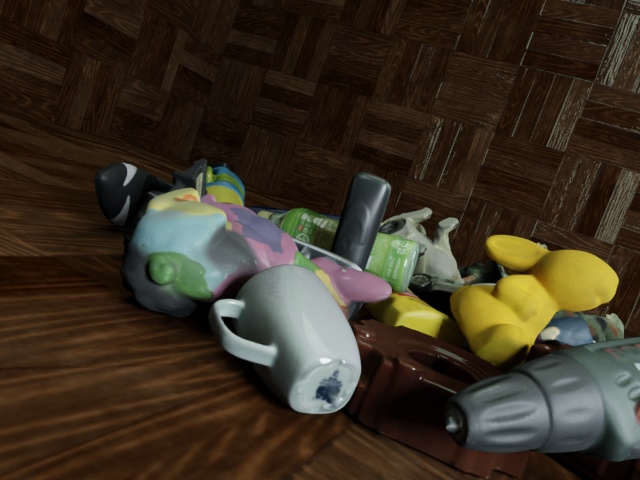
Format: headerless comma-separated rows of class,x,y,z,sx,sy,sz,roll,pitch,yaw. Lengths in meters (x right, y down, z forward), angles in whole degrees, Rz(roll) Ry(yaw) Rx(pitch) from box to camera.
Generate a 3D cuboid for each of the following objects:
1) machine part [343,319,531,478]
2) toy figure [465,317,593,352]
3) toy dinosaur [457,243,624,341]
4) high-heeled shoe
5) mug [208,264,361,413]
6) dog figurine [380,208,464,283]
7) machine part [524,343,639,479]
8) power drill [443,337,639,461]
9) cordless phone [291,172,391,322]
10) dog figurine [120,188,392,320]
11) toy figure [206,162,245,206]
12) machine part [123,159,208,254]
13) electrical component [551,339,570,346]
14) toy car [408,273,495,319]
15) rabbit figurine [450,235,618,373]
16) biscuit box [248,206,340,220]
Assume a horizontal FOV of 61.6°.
machine part,0.096,0.122,0.447,0.179,0.056,0.179,21,5,-2
toy figure,0.269,0.136,0.701,0.155,0.064,0.058,-16,29,16
toy dinosaur,0.407,0.144,0.939,0.405,0.131,0.192,40,45,13
high-heeled shoe,-0.209,-0.044,0.767,0.145,0.086,0.248,13,-5,5
mug,-0.023,0.073,0.396,0.109,0.080,0.107,19,15,-33
dog figurine,0.176,0.058,0.902,0.172,0.121,0.190,36,-27,60
machine part,0.299,0.173,0.496,0.201,0.087,0.201,17,6,-36
power drill,0.214,0.141,0.311,0.232,0.085,0.208,-8,30,-29
cordless phone,-0.002,-0.002,0.641,0.147,0.184,0.088,22,10,20
dog figurine,-0.048,0.039,0.505,0.219,0.108,0.191,23,5,6
toy figure,-0.141,-0.043,0.738,0.082,0.089,0.180,26,37,-24
machine part,-0.177,-0.034,0.634,0.039,0.139,0.084,33,-32,2
electrical component,0.287,0.159,0.643,0.119,0.074,0.048,24,6,5
toy car,0.202,0.094,0.778,0.202,0.073,0.056,8,25,25
rabbit figurine,0.245,0.069,0.616,0.121,0.173,0.162,43,23,-30
biscuit box,-0.040,-0.006,0.861,0.203,0.063,0.059,9,-37,34
